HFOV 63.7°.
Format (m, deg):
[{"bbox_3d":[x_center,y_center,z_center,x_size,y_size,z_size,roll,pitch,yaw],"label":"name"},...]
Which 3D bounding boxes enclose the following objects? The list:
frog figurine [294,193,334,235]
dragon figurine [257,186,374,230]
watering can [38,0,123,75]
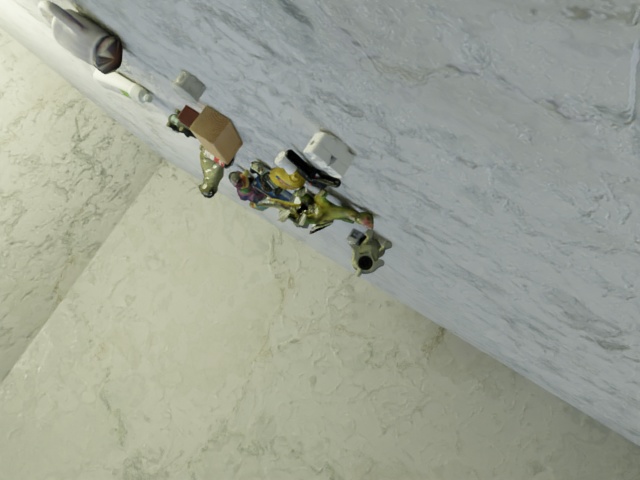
[{"bbox_3d":[-0.022,-0.114,1.795,0.137,0.122,0.160,29,-141,-82],"label":"frog figurine"},{"bbox_3d":[0.005,-0.081,1.615,0.241,0.122,0.412,18,177,-40],"label":"dragon figurine"},{"bbox_3d":[-0.659,-0.554,1.456,0.224,0.104,0.346,34,174,-5],"label":"watering can"}]
